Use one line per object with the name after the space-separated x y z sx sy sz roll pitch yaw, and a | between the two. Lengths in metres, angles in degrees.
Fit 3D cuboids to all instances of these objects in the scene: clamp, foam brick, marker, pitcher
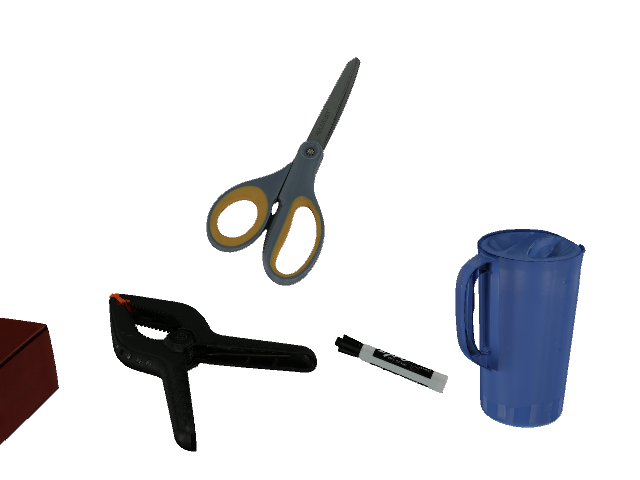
-0.118 0.102 1.001 0.164 0.036 0.210 -23 41 -36 | clamp
-0.219 0.093 0.705 0.053 0.051 0.078 7 29 23 | foam brick
0.072 0.126 1.099 0.121 0.020 0.020 21 4 11 | marker
0.256 0.115 1.378 0.149 0.243 0.144 5 18 16 | pitcher

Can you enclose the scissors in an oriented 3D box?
-0.028 -0.060 0.807 0.096 0.201 0.016 7 -26 2 | scissors
